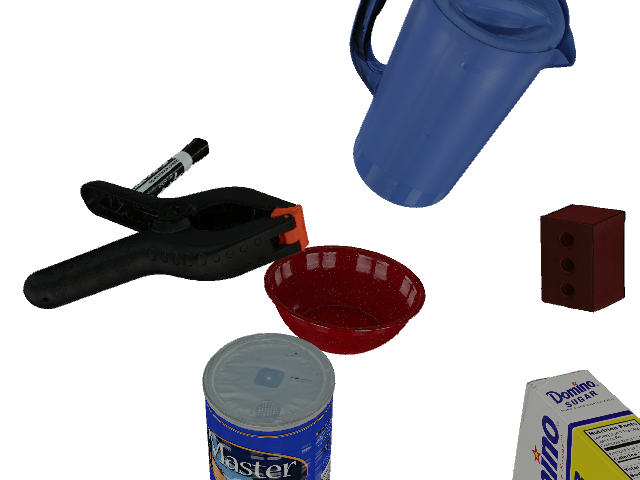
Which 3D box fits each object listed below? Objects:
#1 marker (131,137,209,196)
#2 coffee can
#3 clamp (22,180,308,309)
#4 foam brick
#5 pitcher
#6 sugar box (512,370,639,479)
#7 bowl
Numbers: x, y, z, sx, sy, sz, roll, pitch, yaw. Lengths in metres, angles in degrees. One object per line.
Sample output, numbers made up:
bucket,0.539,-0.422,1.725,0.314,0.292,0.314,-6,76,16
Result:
marker,-0.136,-0.055,0.922,0.020,0.020,0.121,0,33,38
coffee can,-0.041,0.160,0.864,0.103,0.140,0.103,1,37,-1
clamp,-0.096,0.003,0.658,0.172,0.039,0.120,0,42,21
foam brick,0.219,0.014,0.892,0.053,0.078,0.051,11,23,44
pitcher,0.107,-0.146,0.980,0.144,0.149,0.243,-7,-32,-25
sugar box,0.155,0.148,0.511,0.048,0.093,0.176,-9,27,-22
bowl,0.022,0.067,1.074,0.162,0.055,0.162,4,29,-2
